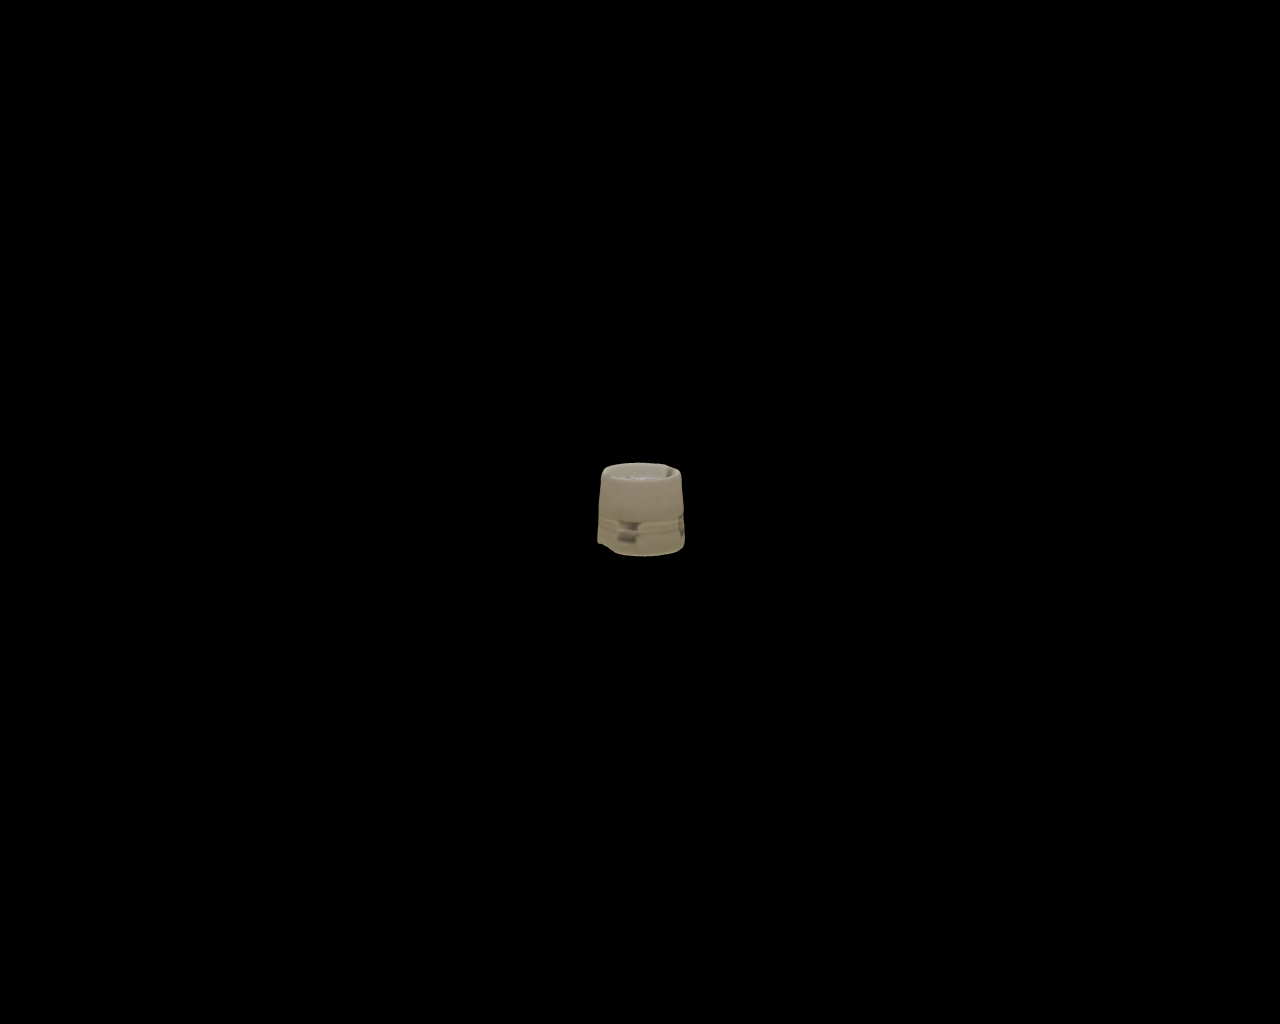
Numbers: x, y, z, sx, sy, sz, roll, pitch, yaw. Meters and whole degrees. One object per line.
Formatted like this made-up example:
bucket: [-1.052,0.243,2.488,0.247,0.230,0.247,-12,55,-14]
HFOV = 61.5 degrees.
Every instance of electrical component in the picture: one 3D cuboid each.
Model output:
electrical component: [0.001,-0.003,0.650,0.055,0.047,0.055,0,15,0]
